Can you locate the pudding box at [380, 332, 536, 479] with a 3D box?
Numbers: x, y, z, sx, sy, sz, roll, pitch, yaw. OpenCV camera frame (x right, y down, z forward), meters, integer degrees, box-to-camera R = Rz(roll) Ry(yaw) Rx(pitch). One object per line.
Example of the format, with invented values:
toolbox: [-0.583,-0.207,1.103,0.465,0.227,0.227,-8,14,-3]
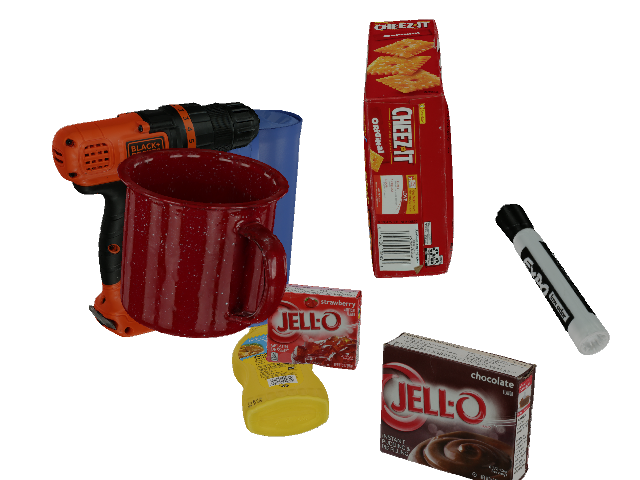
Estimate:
pudding box: [0.100,0.125,0.794,0.114,0.090,0.039,10,20,29]

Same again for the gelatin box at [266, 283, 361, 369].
gelatin box: [-0.007,0.082,1.026,0.089,0.073,0.030,5,15,9]

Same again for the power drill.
power drill: [-0.132,-0.022,0.910,0.184,0.188,0.057,-13,22,-30]

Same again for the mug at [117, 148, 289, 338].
mug: [-0.060,0.006,0.585,0.093,0.081,0.117,-14,31,-44]

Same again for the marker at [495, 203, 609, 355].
marker: [0.134,0.018,0.629,0.020,0.020,0.121,0,39,-21]

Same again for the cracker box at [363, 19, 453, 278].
cracker box: [0.079,-0.089,0.951,0.072,0.164,0.213,-2,27,6]

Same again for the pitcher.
pitcher: [-0.090,-0.025,1.214,0.145,0.243,0.148,16,22,39]

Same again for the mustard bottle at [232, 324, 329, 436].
mustard bottle: [-0.055,0.151,1.261,0.096,0.058,0.192,-8,30,-9]
